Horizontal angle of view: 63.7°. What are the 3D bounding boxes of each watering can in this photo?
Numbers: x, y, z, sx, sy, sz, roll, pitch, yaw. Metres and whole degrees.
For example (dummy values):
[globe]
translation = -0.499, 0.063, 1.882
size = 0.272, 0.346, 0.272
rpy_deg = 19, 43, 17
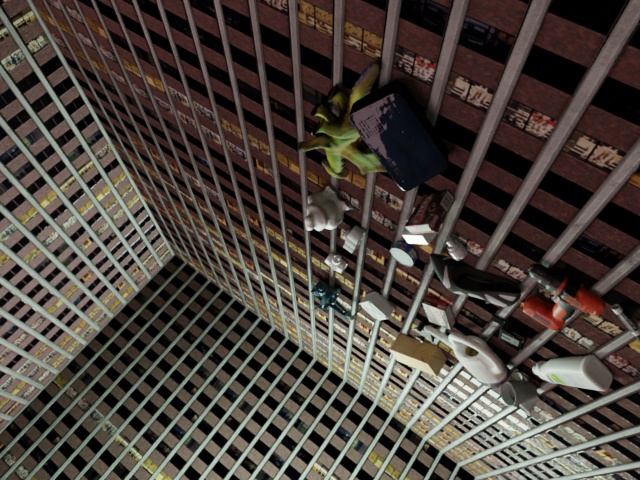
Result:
[watering can]
translation = 0.517, 0.393, 1.783
size = 0.222, 0.105, 0.348
rpy_deg = 48, 166, -18

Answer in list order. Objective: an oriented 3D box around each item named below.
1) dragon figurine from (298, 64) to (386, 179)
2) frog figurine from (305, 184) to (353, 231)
[dragon figurine]
translation = 0.099, -0.257, 1.278
size = 0.241, 0.124, 0.405
rpy_deg = 29, 152, -21
[frog figurine]
translation = 0.005, -0.082, 1.628
size = 0.123, 0.162, 0.135
rpy_deg = 12, 144, 50
